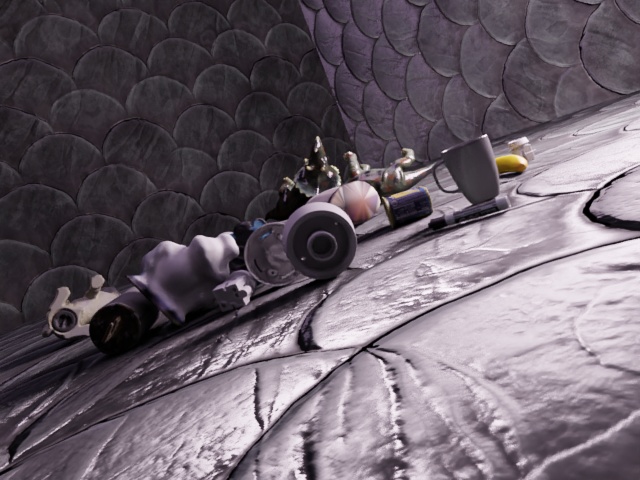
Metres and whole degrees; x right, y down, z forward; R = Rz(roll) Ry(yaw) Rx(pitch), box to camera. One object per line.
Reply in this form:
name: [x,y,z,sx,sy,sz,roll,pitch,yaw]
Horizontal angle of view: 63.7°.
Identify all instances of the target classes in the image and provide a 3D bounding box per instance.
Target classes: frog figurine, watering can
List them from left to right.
frog figurine: [-0.209,0.048,0.836,0.138,0.161,0.120,38,-20,16]
watering can: [0.004,-0.066,1.302,0.351,0.104,0.223,-22,5,-32]
